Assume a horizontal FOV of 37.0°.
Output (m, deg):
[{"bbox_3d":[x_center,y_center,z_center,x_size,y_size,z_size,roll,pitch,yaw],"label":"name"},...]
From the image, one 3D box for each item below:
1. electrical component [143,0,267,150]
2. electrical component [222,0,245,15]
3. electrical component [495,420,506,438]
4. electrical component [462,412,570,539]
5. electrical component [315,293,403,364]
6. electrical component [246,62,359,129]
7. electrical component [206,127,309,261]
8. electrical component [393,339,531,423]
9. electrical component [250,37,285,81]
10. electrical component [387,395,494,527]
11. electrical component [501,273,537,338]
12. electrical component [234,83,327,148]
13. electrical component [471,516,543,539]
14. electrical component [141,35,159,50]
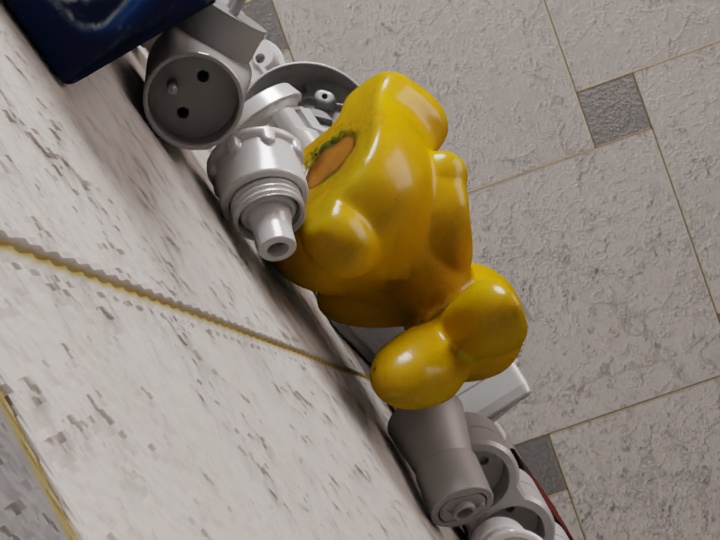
[{"bbox_3d":[-0.069,-0.101,0.495,0.043,0.079,0.077,27,15,-19],"label":"electrical component"},{"bbox_3d":[-0.108,-0.169,0.732,0.047,0.055,0.055,54,4,-4],"label":"electrical component"},{"bbox_3d":[0.110,0.151,1.024,0.081,0.043,0.043,55,5,-42],"label":"electrical component"},{"bbox_3d":[0.084,0.143,0.660,0.138,0.052,0.073,57,4,-19],"label":"electrical component"},{"bbox_3d":[0.000,0.000,0.720,0.108,0.056,0.108,60,4,29],"label":"electrical component"},{"bbox_3d":[-0.035,-0.096,0.783,0.099,0.099,0.064,59,-3,19],"label":"electrical component"},{"bbox_3d":[-0.045,-0.033,0.505,0.048,0.048,0.062,53,15,-52],"label":"electrical component"},{"bbox_3d":[0.072,0.078,0.705,0.061,0.096,0.062,58,4,11],"label":"electrical component"},{"bbox_3d":[-0.100,-0.185,0.965,0.078,0.058,0.057,59,7,12],"label":"electrical component"},{"bbox_3d":[0.045,0.103,0.574,0.044,0.044,0.065,54,10,-46],"label":"electrical component"},{"bbox_3d":[0.079,0.050,0.856,0.061,0.089,0.150,58,17,5],"label":"electrical component"},{"bbox_3d":[-0.053,-0.086,0.716,0.057,0.058,0.078,56,20,3],"label":"electrical component"},{"bbox_3d":[0.080,0.157,0.587,0.044,0.044,0.065,58,-1,2],"label":"electrical component"},{"bbox_3d":[-0.114,-0.149,0.558,0.062,0.043,0.043,55,4,-30],"label":"electrical component"}]
